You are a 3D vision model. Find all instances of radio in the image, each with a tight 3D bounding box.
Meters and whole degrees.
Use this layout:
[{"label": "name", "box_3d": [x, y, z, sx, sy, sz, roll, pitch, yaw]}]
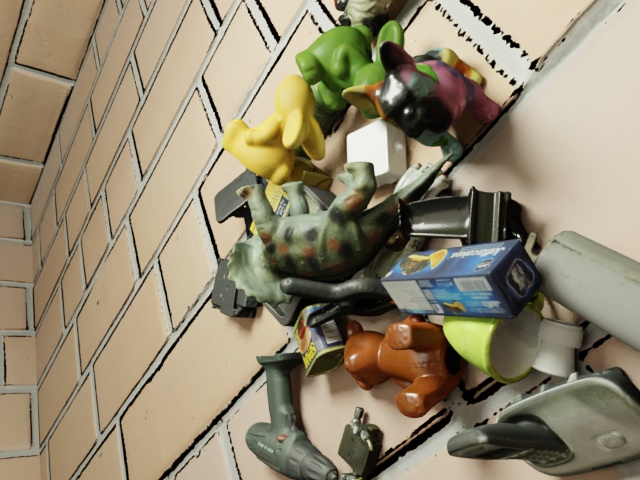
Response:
[{"label": "radio", "box_3d": [-0.022, 0.033, 0.935, 0.131, 0.073, 0.229, 44, 117, 45]}]

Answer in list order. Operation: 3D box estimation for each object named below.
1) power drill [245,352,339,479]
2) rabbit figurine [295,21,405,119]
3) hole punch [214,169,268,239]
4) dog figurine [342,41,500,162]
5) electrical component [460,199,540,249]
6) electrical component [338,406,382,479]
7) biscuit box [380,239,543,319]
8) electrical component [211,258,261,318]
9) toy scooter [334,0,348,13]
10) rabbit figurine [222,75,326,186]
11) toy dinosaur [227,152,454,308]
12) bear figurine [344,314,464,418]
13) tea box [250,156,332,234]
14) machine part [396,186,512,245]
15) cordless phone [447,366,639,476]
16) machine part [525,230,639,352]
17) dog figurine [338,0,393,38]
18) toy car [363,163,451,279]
[{"label": "power drill", "box_3d": [-0.047, 0.295, 0.918, 0.232, 0.086, 0.207, -17, 77, 51]}, {"label": "rabbit figurine", "box_3d": [0.072, -0.252, 0.833, 0.159, 0.121, 0.170, -37, 53, 2]}, {"label": "hole punch", "box_3d": [-0.145, -0.073, 1.100, 0.116, 0.092, 0.142, -39, 33, 16]}, {"label": "dog figurine", "box_3d": [0.121, -0.196, 0.692, 0.108, 0.219, 0.192, -44, 52, 33]}, {"label": "electrical component", "box_3d": [0.207, 0.005, 0.680, 0.119, 0.047, 0.075, -37, 55, 39]}, {"label": "electrical component", "box_3d": [0.057, 0.312, 0.801, 0.078, 0.045, 0.102, 32, 107, 48]}, {"label": "biscuit box", "box_3d": [0.157, 0.048, 0.629, 0.059, 0.063, 0.203, 55, 155, -12]}, {"label": "electrical component", "box_3d": [-0.171, 0.100, 1.119, 0.134, 0.058, 0.114, 5, 88, 52]}, {"label": "toy scooter", "box_3d": [0.054, -0.506, 0.957, 0.135, 0.075, 0.183, 49, 124, 45]}, {"label": "rabbit figurine", "box_3d": [-0.065, -0.189, 0.900, 0.163, 0.122, 0.173, 46, 112, 41]}, {"label": "toy dinosaur", "box_3d": [0.006, -0.004, 0.786, 0.405, 0.131, 0.192, -7, 94, 37]}, {"label": "bear figurine", "box_3d": [0.088, 0.162, 0.731, 0.196, 0.132, 0.120, -9, 86, 44]}, {"label": "tea box", "box_3d": [-0.057, -0.065, 1.004, 0.098, 0.068, 0.169, 43, 114, 47]}, {"label": "machine part", "box_3d": [0.159, -0.023, 0.656, 0.139, 0.039, 0.084, 4, 89, 31]}, {"label": "cordless phone", "box_3d": [0.220, 0.176, 0.517, 0.146, 0.184, 0.089, -40, 49, 40]}, {"label": "machine part", "box_3d": [0.300, 0.058, 0.528, 0.243, 0.079, 0.079, 37, 111, 47]}, {"label": "dog figurine", "box_3d": [0.110, -0.433, 0.868, 0.121, 0.172, 0.190, 44, 154, 3]}, {"label": "toy car", "box_3d": [0.124, -0.014, 0.778, 0.074, 0.056, 0.201, 37, 112, 48]}]
